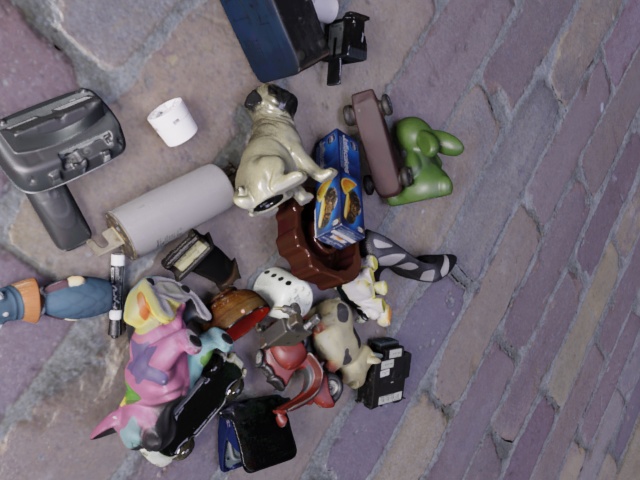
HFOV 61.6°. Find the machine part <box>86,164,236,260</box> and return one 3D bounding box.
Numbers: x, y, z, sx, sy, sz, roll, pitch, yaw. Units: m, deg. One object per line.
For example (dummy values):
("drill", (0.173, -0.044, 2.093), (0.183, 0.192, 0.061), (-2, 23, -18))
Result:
("machine part", (-0.209, -0.042, 0.763), (0.243, 0.079, 0.079), (-33, 118, -33))

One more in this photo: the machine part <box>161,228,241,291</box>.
("machine part", (-0.172, 0.034, 0.807), (0.084, 0.039, 0.138), (-51, 146, 1))

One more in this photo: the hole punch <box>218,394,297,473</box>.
("hole punch", (-0.115, 0.329, 0.915), (0.142, 0.092, 0.116), (0, 67, -38))

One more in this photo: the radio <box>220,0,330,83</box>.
("radio", (-0.081, -0.351, 0.780), (0.073, 0.131, 0.229), (-41, 121, -25))

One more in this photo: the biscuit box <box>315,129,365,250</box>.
("biscuit box", (0.031, -0.089, 0.911), (0.062, 0.059, 0.203), (25, 50, -38))

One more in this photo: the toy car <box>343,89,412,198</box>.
("toy car", (0.107, -0.175, 0.992), (0.053, 0.089, 0.202), (-46, 121, -62))

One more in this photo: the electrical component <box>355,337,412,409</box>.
("electrical component", (0.132, 0.272, 1.119), (0.115, 0.058, 0.134), (2, 96, -42))

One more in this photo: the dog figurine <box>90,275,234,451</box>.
("dog figurine", (-0.244, 0.183, 0.758), (0.219, 0.192, 0.108), (-48, 160, 10))

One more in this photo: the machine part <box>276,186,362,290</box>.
("machine part", (-0.002, -0.003, 0.917), (0.179, 0.056, 0.179), (27, 51, -39))

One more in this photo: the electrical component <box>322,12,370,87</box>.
("electrical component", (0.042, -0.325, 0.927), (0.048, 0.075, 0.119), (-2, 96, -39))

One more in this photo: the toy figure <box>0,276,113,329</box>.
("toy figure", (-0.346, 0.078, 0.683), (0.154, 0.058, 0.064), (-1, 92, -35))

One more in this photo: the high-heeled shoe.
("high-heeled shoe", (0.182, 0.020, 1.096), (0.249, 0.086, 0.145), (-18, 111, -30))

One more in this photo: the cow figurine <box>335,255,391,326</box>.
("cow figurine", (0.080, 0.107, 1.030), (0.068, 0.098, 0.167), (-73, 148, -48))

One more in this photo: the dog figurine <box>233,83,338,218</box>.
("dog figurine", (-0.088, -0.142, 0.806), (0.172, 0.121, 0.190), (-18, 75, -51))

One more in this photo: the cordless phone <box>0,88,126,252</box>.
("cordless phone", (-0.309, -0.084, 0.684), (0.146, 0.089, 0.184), (-35, 130, -31))

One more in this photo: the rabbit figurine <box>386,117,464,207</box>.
("rabbit figurine", (0.192, -0.161, 1.049), (0.121, 0.159, 0.170), (-12, 90, -28))

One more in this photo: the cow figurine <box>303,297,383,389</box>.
("cow figurine", (0.043, 0.197, 1.018), (0.127, 0.086, 0.194), (-29, 114, -26))

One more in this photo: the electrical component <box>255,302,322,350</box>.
("electrical component", (-0.056, 0.138, 0.861), (0.078, 0.102, 0.045), (5, 53, -42))

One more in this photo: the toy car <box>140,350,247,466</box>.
("toy car", (-0.196, 0.258, 0.842), (0.202, 0.056, 0.073), (-49, 118, -23))

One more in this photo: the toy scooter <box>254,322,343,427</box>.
("toy scooter", (-0.051, 0.234, 0.917), (0.135, 0.075, 0.184), (-40, 96, -34))
